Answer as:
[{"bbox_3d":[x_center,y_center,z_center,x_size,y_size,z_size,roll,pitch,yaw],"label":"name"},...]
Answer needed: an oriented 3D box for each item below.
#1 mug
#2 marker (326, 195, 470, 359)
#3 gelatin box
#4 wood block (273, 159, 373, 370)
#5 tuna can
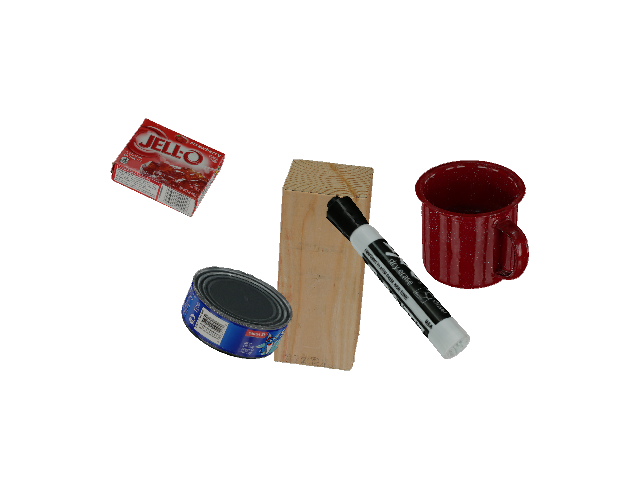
[{"bbox_3d":[0.136,-0.007,0.919,0.093,0.081,0.117,-24,39,-27],"label":"mug"},{"bbox_3d":[0.041,0.018,0.614,0.020,0.020,0.121,0,43,-51],"label":"marker"},{"bbox_3d":[-0.148,-0.072,1.039,0.089,0.073,0.030,25,-44,1],"label":"gelatin box"},{"bbox_3d":[0.003,0.027,1.162,0.090,0.206,0.090,7,25,5],"label":"wood block"},{"bbox_3d":[-0.068,0.058,0.864,0.086,0.034,0.086,21,22,-9],"label":"tuna can"}]
